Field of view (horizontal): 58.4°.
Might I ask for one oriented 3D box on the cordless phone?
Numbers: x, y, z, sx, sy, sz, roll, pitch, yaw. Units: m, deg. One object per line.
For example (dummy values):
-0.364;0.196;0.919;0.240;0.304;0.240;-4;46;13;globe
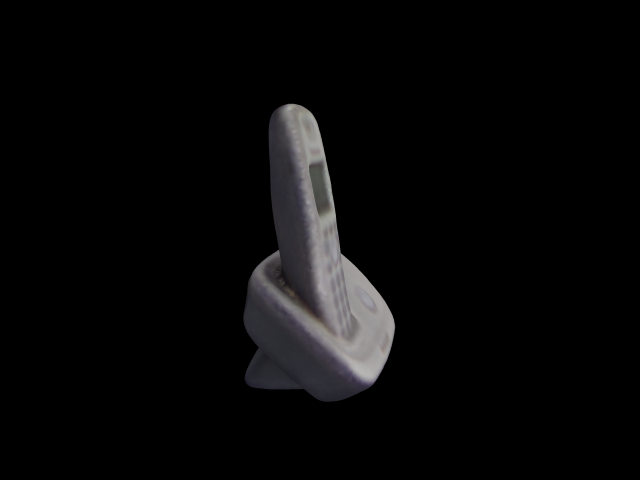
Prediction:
0.004;0.001;0.400;0.094;0.185;0.148;2;11;12;cordless phone
